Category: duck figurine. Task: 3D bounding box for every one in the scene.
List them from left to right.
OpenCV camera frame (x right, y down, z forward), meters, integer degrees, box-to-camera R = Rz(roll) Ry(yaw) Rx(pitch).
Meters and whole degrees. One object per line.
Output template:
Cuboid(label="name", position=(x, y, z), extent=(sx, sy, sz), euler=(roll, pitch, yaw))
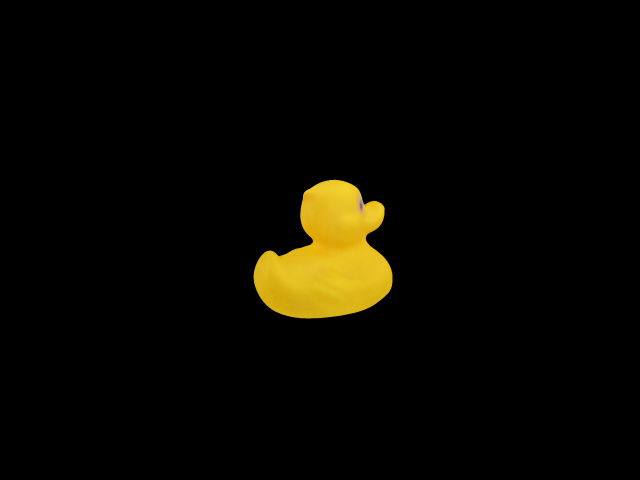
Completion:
Cuboid(label="duck figurine", position=(0.004, 0.001, 0.400), extent=(0.105, 0.086, 0.077), euler=(-11, 23, -27))
